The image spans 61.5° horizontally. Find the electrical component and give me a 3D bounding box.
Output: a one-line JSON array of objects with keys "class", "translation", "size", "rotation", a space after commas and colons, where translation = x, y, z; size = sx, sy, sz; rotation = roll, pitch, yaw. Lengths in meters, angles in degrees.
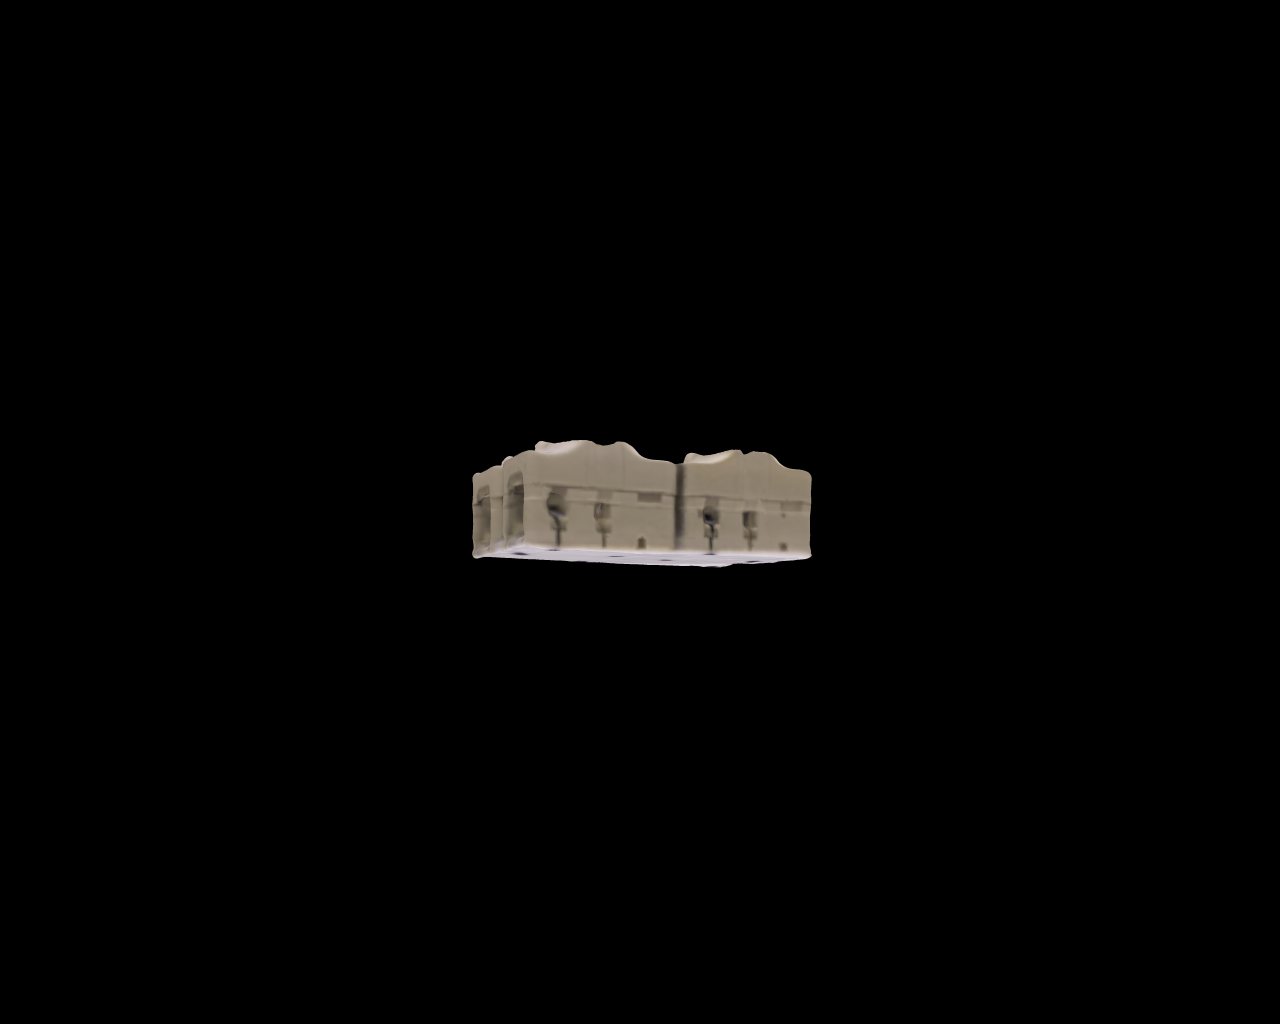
[{"class": "electrical component", "translation": [0.001, -0.003, 0.650], "size": [0.186, 0.060, 0.105], "rotation": [3, -7, -26]}]
